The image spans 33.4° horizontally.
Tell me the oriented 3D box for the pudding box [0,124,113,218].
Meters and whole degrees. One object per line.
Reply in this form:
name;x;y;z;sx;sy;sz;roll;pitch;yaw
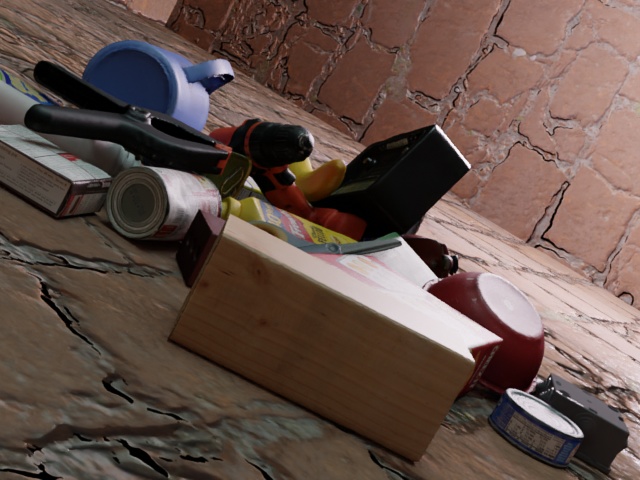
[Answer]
pudding box;-0.252;-0.063;0.947;0.113;0.039;0.090;28;11;9

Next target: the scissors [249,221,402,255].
scissors;-0.007;0.001;1.095;0.096;0.016;0.201;46;42;19

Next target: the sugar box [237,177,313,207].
sugar box;-0.095;-0.060;1.349;0.175;0.048;0.093;18;15;-38

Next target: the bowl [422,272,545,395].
bowl;0.185;0.087;1.133;0.162;0.055;0.162;29;31;-20

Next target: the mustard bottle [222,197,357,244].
mustard bottle;-0.041;0.001;1.142;0.191;0.058;0.096;23;24;-25

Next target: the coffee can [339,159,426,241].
coffee can;0.062;-0.034;1.485;0.140;0.103;0.102;31;10;11

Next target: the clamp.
clamp;-0.189;-0.116;1.042;0.209;0.036;0.165;17;21;-25

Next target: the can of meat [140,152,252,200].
can of meat;-0.133;-0.085;1.143;0.084;0.057;0.102;29;6;18

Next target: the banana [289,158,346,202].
banana;-0.011;-0.082;1.336;0.037;0.070;0.198;3;13;-17

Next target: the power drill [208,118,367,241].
power drill;-0.028;-0.063;1.225;0.185;0.057;0.187;7;-36;54

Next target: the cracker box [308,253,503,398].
cracker box;0.064;0.082;0.988;0.164;0.072;0.213;33;10;19

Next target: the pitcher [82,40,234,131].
pitcher;-0.195;-0.172;1.253;0.145;0.149;0.243;25;3;-3

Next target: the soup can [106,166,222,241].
soup can;-0.144;-0.032;0.997;0.068;0.068;0.102;32;11;20

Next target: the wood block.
wood block;0.001;0.072;0.807;0.206;0.090;0.091;27;10;-6

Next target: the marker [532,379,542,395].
marker;0.218;0.160;1.172;0.020;0.020;0.120;35;11;33

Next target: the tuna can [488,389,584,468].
tuna can;0.204;0.176;1.005;0.086;0.034;0.086;28;10;-5

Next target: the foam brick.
foam brick;-0.092;0.015;0.952;0.051;0.053;0.078;25;9;-21

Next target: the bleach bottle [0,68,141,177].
bleach bottle;-0.299;-0.127;1.076;0.250;0.068;0.103;27;9;-22
